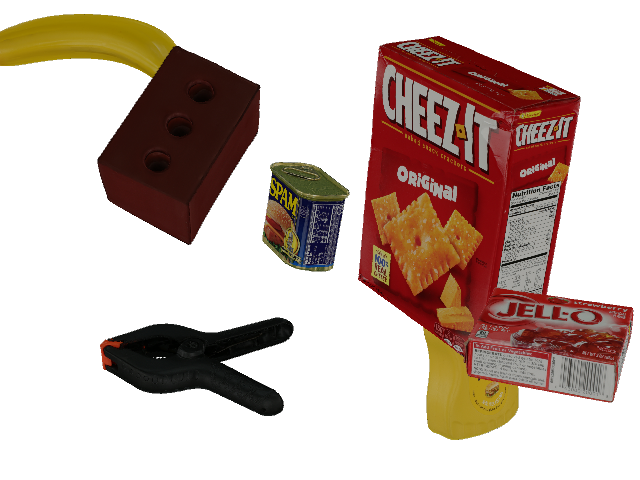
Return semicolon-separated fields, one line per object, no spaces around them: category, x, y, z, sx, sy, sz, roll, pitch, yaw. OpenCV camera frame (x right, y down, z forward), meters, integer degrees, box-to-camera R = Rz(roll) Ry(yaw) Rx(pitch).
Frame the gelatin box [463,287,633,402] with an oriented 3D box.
gelatin box;0.139;0.060;0.646;0.089;0.030;0.073;9;25;20

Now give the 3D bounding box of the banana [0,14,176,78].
banana;-0.191;-0.160;0.888;0.198;0.069;0.037;13;-39;18

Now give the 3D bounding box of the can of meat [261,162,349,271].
can of meat;-0.018;-0.025;1.094;0.057;0.084;0.102;-1;23;-26

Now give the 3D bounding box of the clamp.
clamp;-0.104;0.100;0.942;0.171;0.039;0.120;10;27;8

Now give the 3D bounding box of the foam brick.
foam brick;-0.072;-0.049;0.553;0.053;0.078;0.051;26;-20;6

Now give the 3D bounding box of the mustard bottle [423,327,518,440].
mustard bottle;0.138;0.081;0.986;0.096;0.191;0.058;-14;17;-33

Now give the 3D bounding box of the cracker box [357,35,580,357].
cracker box;0.106;-0.033;0.838;0.072;0.214;0.164;-14;32;-30
